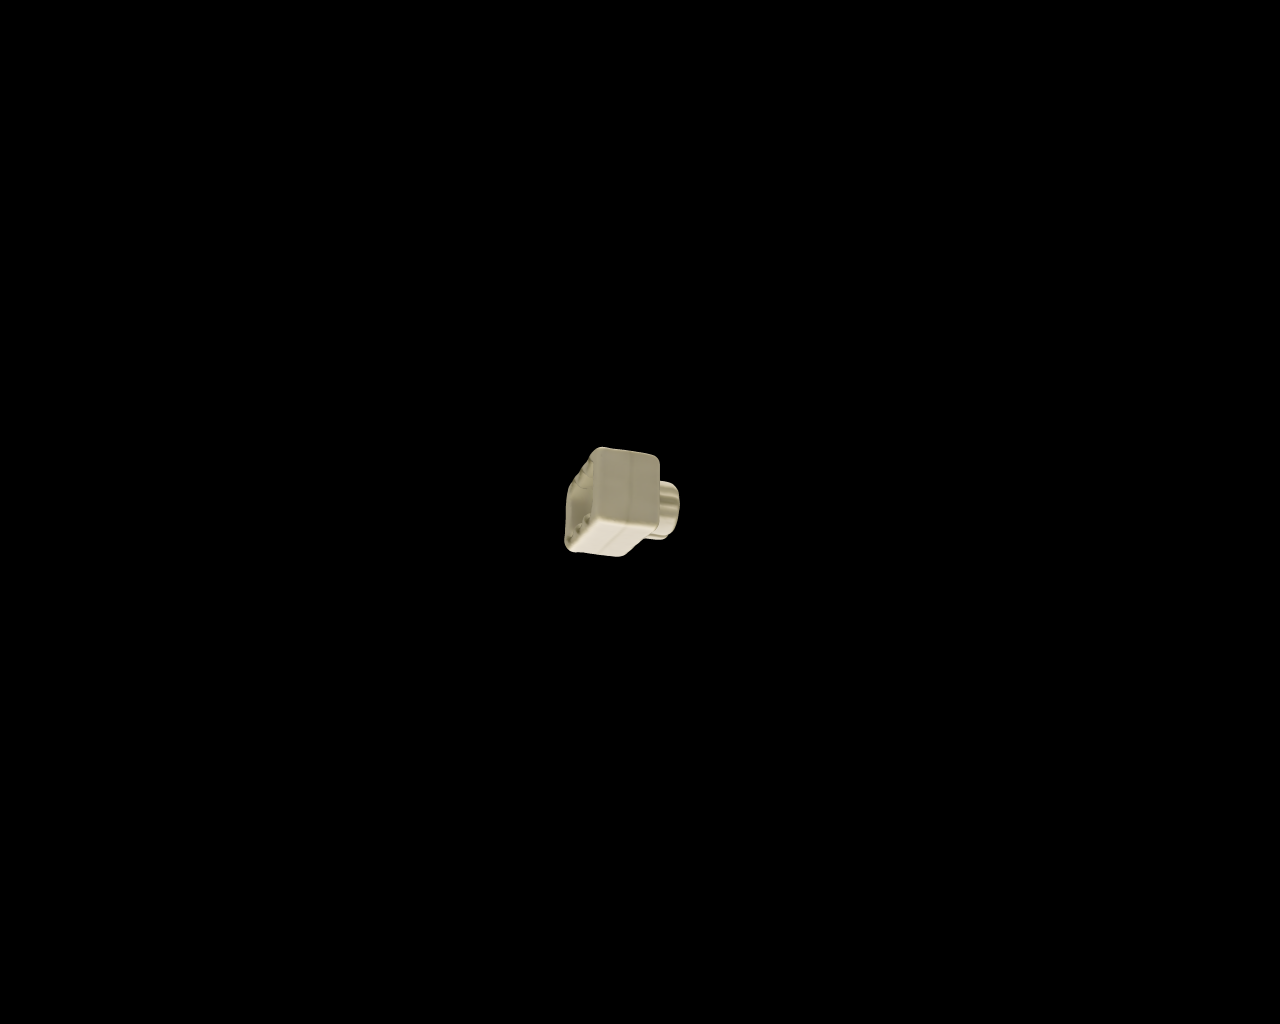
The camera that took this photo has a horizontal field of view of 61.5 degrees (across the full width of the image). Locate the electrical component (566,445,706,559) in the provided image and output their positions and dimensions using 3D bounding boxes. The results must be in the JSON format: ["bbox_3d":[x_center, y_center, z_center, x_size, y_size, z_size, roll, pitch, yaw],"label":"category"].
[{"bbox_3d":[0.001,-0.003,0.650,0.077,0.047,0.065,7,-21,-18],"label":"electrical component"}]
